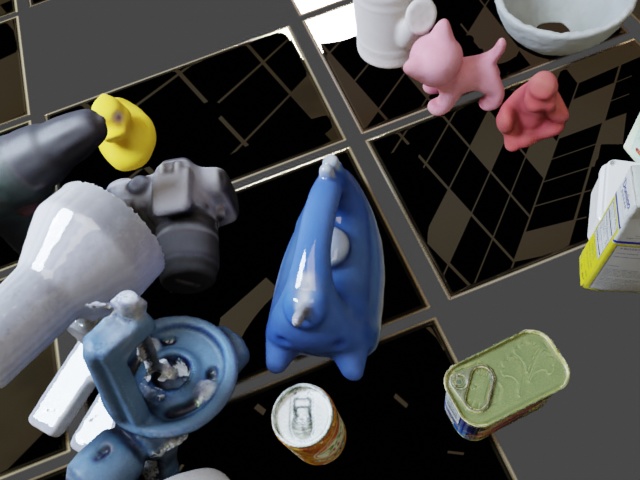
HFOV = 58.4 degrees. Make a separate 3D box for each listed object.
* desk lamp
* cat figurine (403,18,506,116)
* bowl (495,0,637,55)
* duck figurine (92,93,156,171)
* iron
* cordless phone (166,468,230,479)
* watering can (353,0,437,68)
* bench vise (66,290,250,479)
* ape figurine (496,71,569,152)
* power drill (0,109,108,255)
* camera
[{"bbox_3d":[-0.224,0.079,0.534,0.117,0.214,0.203,19,66,19],"label":"desk lamp"},{"bbox_3d":[0.161,-0.212,0.689,0.127,0.118,0.067,-8,60,5],"label":"cat figurine"},{"bbox_3d":[0.307,-0.293,0.736,0.167,0.075,0.167,-4,61,7],"label":"bowl"},{"bbox_3d":[-0.263,-0.153,0.742,0.077,0.086,0.104,-16,60,0],"label":"duck figurine"},{"bbox_3d":[0.005,0.002,0.582,0.118,0.142,0.258,2,62,10],"label":"iron"},{"bbox_3d":[-0.103,0.247,0.438,0.094,0.185,0.147,-35,62,-10],"label":"cordless phone"},{"bbox_3d":[0.093,-0.316,0.714,0.101,0.194,0.172,-41,63,-14],"label":"watering can"},{"bbox_3d":[-0.148,0.142,0.483,0.121,0.220,0.207,12,64,16],"label":"bench vise"},{"bbox_3d":[0.248,-0.155,0.659,0.077,0.092,0.076,18,65,18],"label":"ape figurine"},{"bbox_3d":[-0.296,-0.031,0.609,0.229,0.209,0.075,-22,60,-3],"label":"power drill"},{"bbox_3d":[-0.167,-0.013,0.641,0.143,0.101,0.136,-11,60,3],"label":"camera"}]
